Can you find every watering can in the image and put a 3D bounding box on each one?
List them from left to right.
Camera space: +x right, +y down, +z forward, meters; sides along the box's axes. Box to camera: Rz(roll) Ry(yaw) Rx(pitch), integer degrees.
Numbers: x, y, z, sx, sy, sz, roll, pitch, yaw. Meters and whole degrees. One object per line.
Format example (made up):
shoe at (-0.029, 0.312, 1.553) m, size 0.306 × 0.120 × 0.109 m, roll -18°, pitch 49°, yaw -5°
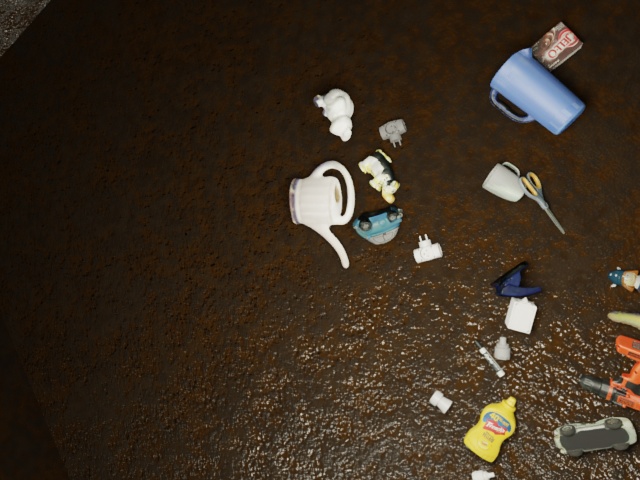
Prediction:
watering can at (0.005, -0.085, 1.687) m, size 0.224 × 0.348 × 0.104 m, roll 0°, pitch -2°, yaw 24°

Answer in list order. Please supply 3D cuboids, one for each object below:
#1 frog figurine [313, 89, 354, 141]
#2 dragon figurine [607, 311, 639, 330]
frog figurine at (0.068, -0.404, 1.655) m, size 0.123 × 0.162 × 0.134 m, roll -30°, pitch -35°, yaw -9°
dragon figurine at (0.949, 0.298, 1.283) m, size 0.410 × 0.242 × 0.123 m, roll 0°, pitch 6°, yaw 24°
